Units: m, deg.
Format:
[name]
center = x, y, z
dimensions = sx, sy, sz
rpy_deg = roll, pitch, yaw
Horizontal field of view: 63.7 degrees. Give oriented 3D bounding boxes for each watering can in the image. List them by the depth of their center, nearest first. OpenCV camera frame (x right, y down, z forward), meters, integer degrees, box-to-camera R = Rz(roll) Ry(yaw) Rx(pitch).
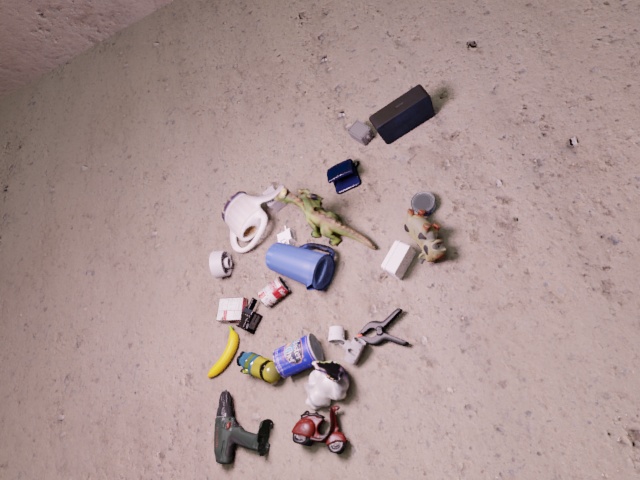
[watering can]
center = -0.271, -0.117, 2.035
dimensions = 0.228, 0.104, 0.343
rpy_deg = 44, 110, 33

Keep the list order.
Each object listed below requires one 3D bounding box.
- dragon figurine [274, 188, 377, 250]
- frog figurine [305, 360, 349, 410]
[dragon figurine]
center = 0.006, -0.093, 1.840
dimensions = 0.413, 0.238, 0.123
rpy_deg = 21, 73, 34
[frog figurine]
center = 0.022, 0.473, 1.649
dimensions = 0.138, 0.124, 0.157
rpy_deg = 20, 113, 24
